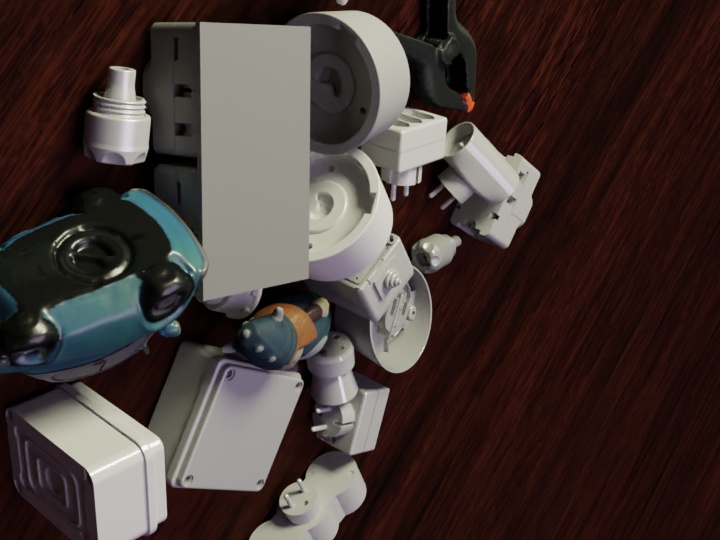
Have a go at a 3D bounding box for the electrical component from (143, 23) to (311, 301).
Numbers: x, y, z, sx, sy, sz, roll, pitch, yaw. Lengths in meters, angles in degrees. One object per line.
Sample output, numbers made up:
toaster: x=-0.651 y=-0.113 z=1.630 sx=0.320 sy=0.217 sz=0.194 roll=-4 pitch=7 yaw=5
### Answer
electrical component: x=-0.094 y=-0.081 z=0.774 sx=0.105 sy=0.060 sz=0.186 roll=-12 pitch=107 yaw=-48

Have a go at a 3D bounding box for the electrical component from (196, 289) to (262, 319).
electrical component: x=-0.111 y=0.011 z=0.841 sx=0.062 sy=0.048 sz=0.048 roll=16 pitch=96 yaw=-46

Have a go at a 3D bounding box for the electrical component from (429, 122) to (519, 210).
electrical component: x=0.103 y=-0.092 z=1.053 sx=0.079 sy=0.044 sz=0.077 roll=-42 pitch=122 yaw=10

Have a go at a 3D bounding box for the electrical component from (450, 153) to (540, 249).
electrical component: x=0.142 y=-0.074 z=1.114 sx=0.056 sy=0.050 sz=0.089 roll=28 pitch=86 yaw=-54

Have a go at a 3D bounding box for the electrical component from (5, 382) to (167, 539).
electrical component: x=-0.189 y=0.135 z=0.746 sx=0.057 sy=0.113 sz=0.078 roll=-23 pitch=126 yaw=-41

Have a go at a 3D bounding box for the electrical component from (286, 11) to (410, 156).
electrical component: x=-0.012 y=-0.148 z=0.831 sx=0.060 sy=0.108 sz=0.108 roll=-29 pitch=130 yaw=-49

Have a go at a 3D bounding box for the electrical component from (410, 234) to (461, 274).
electrical component: x=0.080 y=-0.020 z=1.076 sx=0.061 sy=0.035 sz=0.035 roll=-27 pitch=128 yaw=-45

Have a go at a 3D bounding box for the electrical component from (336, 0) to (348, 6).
electrical component: x=-0.015 y=-0.258 z=0.788 sx=0.099 sy=0.048 sz=0.099 roll=-61 pitch=171 yaw=-9

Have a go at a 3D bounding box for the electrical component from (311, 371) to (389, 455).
electrical component: x=-0.019 y=0.138 z=1.023 sx=0.077 sy=0.047 sz=0.065 roll=-2 pitch=110 yaw=-52

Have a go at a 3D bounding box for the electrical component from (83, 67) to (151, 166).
electrical component: x=-0.161 y=-0.103 z=0.714 sx=0.043 sy=0.043 sz=0.062 roll=-11 pitch=116 yaw=-49

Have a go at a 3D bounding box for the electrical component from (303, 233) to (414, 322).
electrical component: x=0.000 y=0.000 z=0.931 sx=0.061 sy=0.096 sz=0.061 roll=-52 pitch=144 yaw=-20

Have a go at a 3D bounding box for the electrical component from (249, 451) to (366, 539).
electrical component: x=-0.054 y=0.226 z=1.021 sx=0.138 sy=0.052 sz=0.073 roll=-48 pitch=140 yaw=-26

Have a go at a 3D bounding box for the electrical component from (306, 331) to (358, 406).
electrical component: x=-0.026 y=0.090 z=0.990 sx=0.045 sy=0.045 sz=0.055 roll=-34 pitch=133 yaw=-37

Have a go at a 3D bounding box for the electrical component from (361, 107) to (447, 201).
electrical component: x=0.038 y=-0.100 z=0.968 sx=0.066 sy=0.047 sz=0.076 roll=-23 pitch=126 yaw=-44

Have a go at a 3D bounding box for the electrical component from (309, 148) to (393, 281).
electrical component: x=-0.025 y=-0.043 z=0.871 sx=0.108 sy=0.108 sz=0.060 roll=-58 pitch=150 yaw=-12

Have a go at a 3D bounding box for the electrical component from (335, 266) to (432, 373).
electrical component: x=0.025 y=0.039 z=1.011 sx=0.099 sy=0.064 sz=0.099 roll=-28 pitch=129 yaw=-41

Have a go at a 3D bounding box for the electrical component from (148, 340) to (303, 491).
electrical component: x=-0.113 y=0.122 z=0.885 sx=0.109 sy=0.056 sz=0.108 roll=20 pitch=92 yaw=-54
